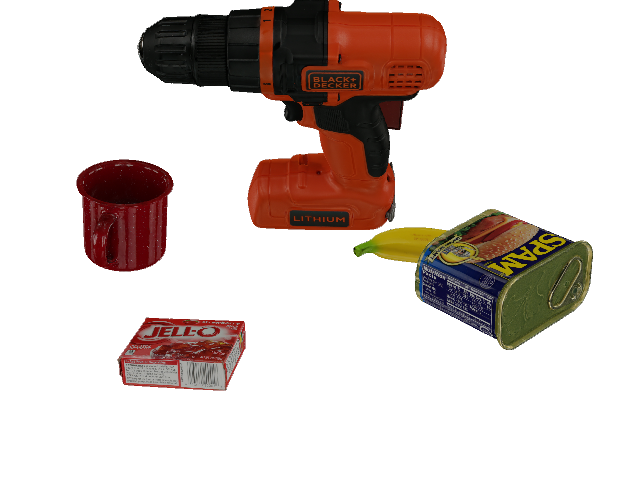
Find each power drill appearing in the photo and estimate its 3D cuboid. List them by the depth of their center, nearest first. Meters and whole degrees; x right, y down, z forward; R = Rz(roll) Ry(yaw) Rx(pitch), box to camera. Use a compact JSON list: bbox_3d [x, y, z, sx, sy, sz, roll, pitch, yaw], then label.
[{"bbox_3d":[-0.016,-0.077,0.697,0.184,0.057,0.188,2,-31,2],"label":"power drill"}]

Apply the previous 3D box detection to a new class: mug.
[{"bbox_3d":[-0.195,-0.017,1.046,0.093,0.081,0.117,9,32,5],"label":"mug"}]

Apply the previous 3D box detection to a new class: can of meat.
[{"bbox_3d":[0.130,0.024,0.767,0.101,0.057,0.084,-25,36,-34],"label":"can of meat"}]

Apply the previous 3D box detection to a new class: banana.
[{"bbox_3d":[0.136,0.018,1.098,0.198,0.037,0.069,9,35,11],"label":"banana"}]

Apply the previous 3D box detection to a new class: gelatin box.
[{"bbox_3d":[-0.112,0.092,0.879,0.089,0.030,0.073,2,22,9],"label":"gelatin box"}]

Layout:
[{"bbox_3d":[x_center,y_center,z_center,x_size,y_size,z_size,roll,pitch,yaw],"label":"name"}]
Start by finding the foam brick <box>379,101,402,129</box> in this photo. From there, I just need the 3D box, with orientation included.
[{"bbox_3d":[0.038,-0.134,0.982,0.078,0.051,0.053,7,17,5],"label":"foam brick"}]
